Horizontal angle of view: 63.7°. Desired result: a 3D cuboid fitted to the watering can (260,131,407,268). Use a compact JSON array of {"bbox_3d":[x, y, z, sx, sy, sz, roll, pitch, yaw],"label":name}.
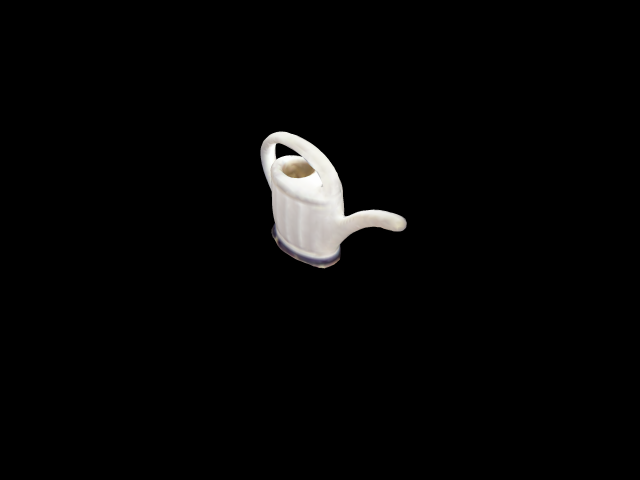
[{"bbox_3d":[0.003,-0.043,0.850,0.105,0.219,0.353,-26,47,-27],"label":"watering can"}]
